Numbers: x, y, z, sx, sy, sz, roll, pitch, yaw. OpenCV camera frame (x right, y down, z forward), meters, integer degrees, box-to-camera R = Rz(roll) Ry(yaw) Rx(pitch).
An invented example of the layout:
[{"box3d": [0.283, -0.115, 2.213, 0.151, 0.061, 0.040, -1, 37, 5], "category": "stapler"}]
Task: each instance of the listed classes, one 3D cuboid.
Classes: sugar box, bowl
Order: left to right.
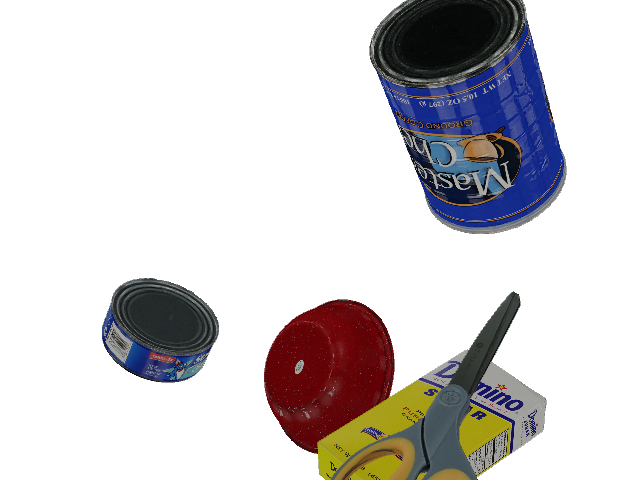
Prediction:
[{"box3d": [-0.005, 0.132, 1.078, 0.162, 0.162, 0.055, 0, -17, 43], "category": "bowl"}, {"box3d": [0.094, 0.161, 0.881, 0.176, 0.048, 0.093, -29, 42, -29], "category": "sugar box"}]

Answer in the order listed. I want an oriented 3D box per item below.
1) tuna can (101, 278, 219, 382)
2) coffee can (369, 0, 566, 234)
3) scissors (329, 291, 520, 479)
[{"box3d": [-0.124, 0.069, 0.822, 0.086, 0.034, 0.086, 19, 31, -12], "category": "tuna can"}, {"box3d": [0.102, -0.088, 0.721, 0.103, 0.102, 0.140, 0, -40, 26], "category": "coffee can"}, {"box3d": [0.084, 0.105, 0.596, 0.201, 0.016, 0.096, -38, 45, -26], "category": "scissors"}]
